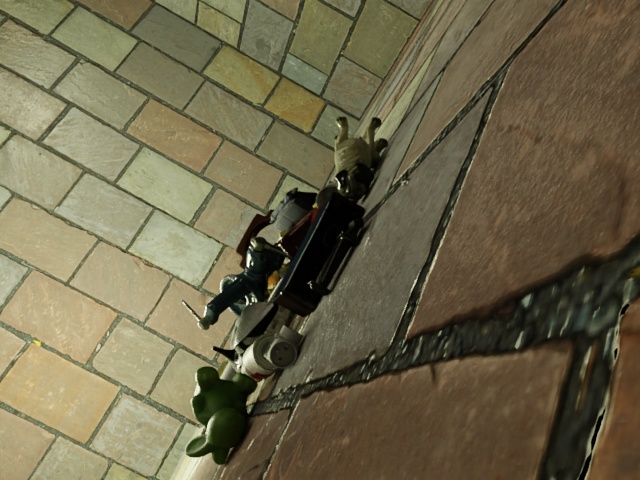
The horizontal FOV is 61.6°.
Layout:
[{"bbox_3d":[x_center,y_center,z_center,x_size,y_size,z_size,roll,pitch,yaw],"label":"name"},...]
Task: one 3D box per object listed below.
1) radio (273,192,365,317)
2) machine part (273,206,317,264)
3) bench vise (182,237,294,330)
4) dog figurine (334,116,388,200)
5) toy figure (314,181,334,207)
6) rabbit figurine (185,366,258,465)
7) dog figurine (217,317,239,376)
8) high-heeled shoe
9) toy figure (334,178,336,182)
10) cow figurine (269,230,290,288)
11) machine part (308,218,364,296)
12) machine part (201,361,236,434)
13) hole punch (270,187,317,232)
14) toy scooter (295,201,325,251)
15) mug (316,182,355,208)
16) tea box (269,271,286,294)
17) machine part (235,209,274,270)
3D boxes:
[{"bbox_3d":[-0.002,0.027,1.016,0.229,0.073,0.131,-64,6,-15],"label":"radio"},{"bbox_3d":[-0.039,-0.019,1.296,0.179,0.056,0.179,-42,5,5],"label":"machine part"},{"bbox_3d":[-0.174,0.108,1.182,0.240,0.129,0.223,-38,-18,-44],"label":"bench vise"},{"bbox_3d":[0.076,-0.150,1.167,0.172,0.121,0.190,56,-142,-58],"label":"dog figurine"},{"bbox_3d":[0.009,-0.077,1.509,0.180,0.082,0.089,-59,4,-5],"label":"toy figure"},{"bbox_3d":[-0.190,0.331,0.993,0.159,0.121,0.170,-65,19,1],"label":"rabbit figurine"},{"bbox_3d":[-0.189,0.280,1.380,0.219,0.108,0.191,-66,7,-7],"label":"dog figurine"},{"bbox_3d":[-0.124,0.218,1.155,0.249,0.145,0.086,-37,37,35],"label":"high-heeled shoe"},{"bbox_3d":[0.046,-0.112,1.401,0.058,0.064,0.154,-53,-3,-36],"label":"toy figure"},{"bbox_3d":[-0.116,0.064,1.387,0.167,0.068,0.098,-61,5,-35],"label":"cow figurine"},{"bbox_3d":[0.029,0.025,0.882,0.139,0.039,0.084,-60,9,-2],"label":"machine part"},{"bbox_3d":[-0.211,0.359,1.277,0.243,0.079,0.079,-61,4,-9],"label":"machine part"},{"bbox_3d":[-0.054,-0.062,1.413,0.142,0.116,0.092,-47,55,38],"label":"hole punch"},{"bbox_3d":[-0.002,-0.004,1.162,0.184,0.075,0.135,-65,11,-15],"label":"toy scooter"},{"bbox_3d":[0.051,-0.106,1.241,0.109,0.080,0.107,-34,8,20],"label":"mug"},{"bbox_3d":[-0.118,0.099,1.460,0.170,0.098,0.068,-73,-11,-45],"label":"tea box"},{"bbox_3d":[-0.129,0.027,1.592,0.201,0.202,0.087,-61,-8,-1],"label":"machine part"}]
